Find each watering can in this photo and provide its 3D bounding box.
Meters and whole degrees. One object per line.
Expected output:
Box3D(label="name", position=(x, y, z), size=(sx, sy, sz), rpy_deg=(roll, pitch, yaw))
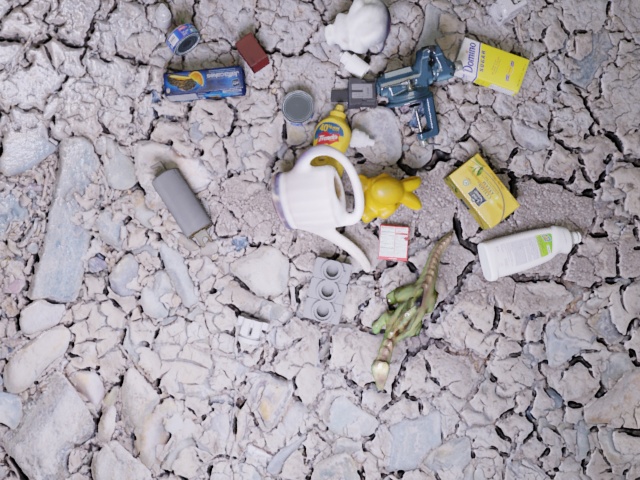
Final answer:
Box3D(label="watering can", position=(0.004, -0.063, 1.256), size=(0.224, 0.106, 0.342), rpy_deg=(-5, 115, 19))

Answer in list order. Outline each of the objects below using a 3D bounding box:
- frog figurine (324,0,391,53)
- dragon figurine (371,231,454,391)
Box3D(label="frog figurine", position=(0.094, -0.542, 1.298), size=(0.159, 0.124, 0.135), rpy_deg=(-2, 107, -12))
Box3D(label="dragon figurine", position=(0.220, 0.151, 1.195), size=(0.122, 0.242, 0.411), rpy_deg=(27, 89, 5))
